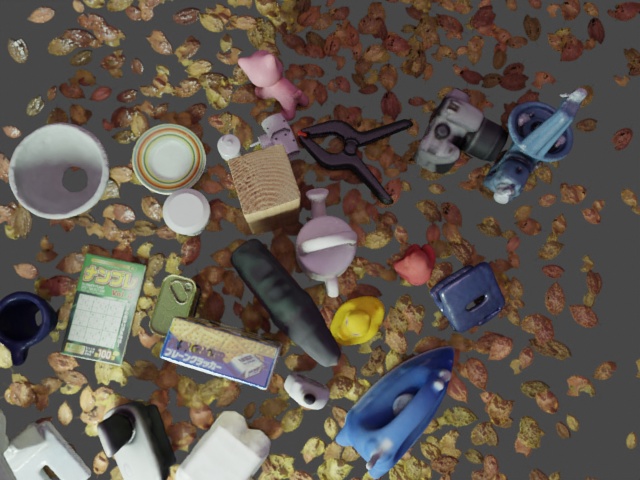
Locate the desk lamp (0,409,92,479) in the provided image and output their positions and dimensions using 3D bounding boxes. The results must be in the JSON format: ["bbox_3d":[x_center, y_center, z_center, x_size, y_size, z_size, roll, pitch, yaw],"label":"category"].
[{"bbox_3d":[-0.475,0.333,0.862,0.118,0.213,0.203,-44,86,-8],"label":"desk lamp"}]

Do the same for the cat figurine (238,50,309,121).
[{"bbox_3d":[-0.080,-0.286,1.019,0.128,0.117,0.067,39,82,3],"label":"cat figurine"}]

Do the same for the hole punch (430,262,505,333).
[{"bbox_3d":[0.263,0.100,0.995,0.109,0.091,0.101,-32,85,-7],"label":"hole punch"}]

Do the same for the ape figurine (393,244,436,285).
[{"bbox_3d":[0.169,0.040,0.998,0.078,0.092,0.076,-10,82,-4],"label":"ape figurine"}]

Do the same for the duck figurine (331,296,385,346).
[{"bbox_3d":[0.068,0.138,0.982,0.104,0.086,0.077,-36,85,-7],"label":"duck figurine"}]

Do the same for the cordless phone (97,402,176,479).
[{"bbox_3d":[-0.298,0.331,0.886,0.094,0.185,0.147,-26,84,-6],"label":"cordless phone"}]

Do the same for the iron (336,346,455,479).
[{"bbox_3d":[0.148,0.272,0.939,0.118,0.141,0.258,43,82,4],"label":"iron"}]

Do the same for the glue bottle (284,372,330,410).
[{"bbox_3d":[-0.020,0.247,0.918,0.078,0.173,0.037,25,81,1],"label":"glue bottle"}]

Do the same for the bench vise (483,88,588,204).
[{"bbox_3d":[0.375,-0.157,0.972,0.121,0.219,0.207,14,81,0],"label":"bench vise"}]

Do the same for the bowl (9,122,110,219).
[{"bbox_3d":[-0.441,-0.113,0.997,0.167,0.074,0.167,0,82,-3],"label":"bowl"}]

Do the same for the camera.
[{"bbox_3d":[0.261,-0.186,1.031,0.137,0.101,0.143,27,82,1],"label":"camera"}]

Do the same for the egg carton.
[{"bbox_3d":[-0.158,0.366,0.947,0.107,0.069,0.150,37,82,3],"label":"egg carton"}]

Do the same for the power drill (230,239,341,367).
[{"bbox_3d":[-0.051,0.103,0.919,0.076,0.208,0.229,-40,86,-7],"label":"power drill"}]

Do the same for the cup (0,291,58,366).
[{"bbox_3d":[-0.477,0.146,0.948,0.091,0.095,0.118,2,82,-2],"label":"cup"}]

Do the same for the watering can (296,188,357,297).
[{"bbox_3d":[0.006,0.004,0.943,0.101,0.194,0.173,-31,84,-6],"label":"watering can"}]
